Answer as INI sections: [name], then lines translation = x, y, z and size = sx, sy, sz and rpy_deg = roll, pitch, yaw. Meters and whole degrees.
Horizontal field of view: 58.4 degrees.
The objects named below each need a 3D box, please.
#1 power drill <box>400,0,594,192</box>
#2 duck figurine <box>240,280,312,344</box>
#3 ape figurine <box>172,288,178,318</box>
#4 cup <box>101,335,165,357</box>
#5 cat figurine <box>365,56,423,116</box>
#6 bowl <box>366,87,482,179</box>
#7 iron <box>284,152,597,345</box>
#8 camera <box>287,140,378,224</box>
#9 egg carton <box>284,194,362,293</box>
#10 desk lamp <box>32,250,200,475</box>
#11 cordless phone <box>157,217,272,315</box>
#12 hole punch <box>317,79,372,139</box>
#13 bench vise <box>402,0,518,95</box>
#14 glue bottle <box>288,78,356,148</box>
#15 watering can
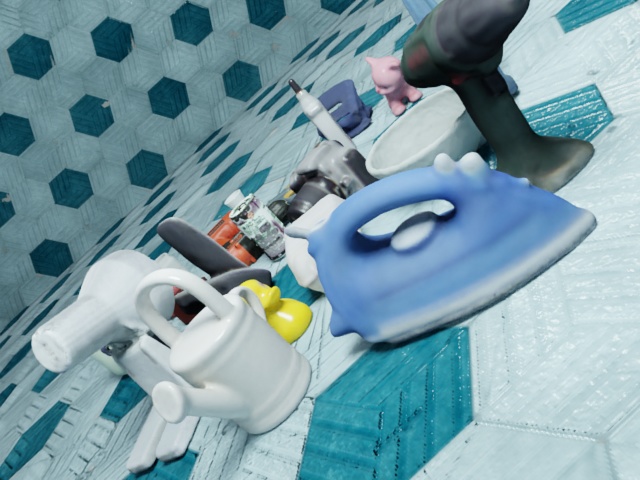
[power drill]
translation = 0.169, -0.144, 0.553
size = 0.075, 0.209, 0.229
rpy_deg = -44, 21, -3
[duck figurine]
translation = -0.072, 0.087, 0.710
size = 0.104, 0.086, 0.077
rpy_deg = -22, 29, 42
[ape figurine]
translation = -0.292, 0.095, 1.073
size = 0.077, 0.092, 0.076
rpy_deg = -20, 31, 45
[cup]
translation = -0.284, 0.164, 0.924
size = 0.118, 0.095, 0.091
rpy_deg = -41, 21, 5
[cat figurine]
translation = 0.126, -0.294, 1.038
size = 0.067, 0.118, 0.127
rpy_deg = -38, 22, 13
[bowl]
translation = 0.145, -0.118, 0.732
size = 0.167, 0.075, 0.167
rpy_deg = -36, 22, 18
[iron]
translation = 0.094, -0.010, 0.523
size = 0.257, 0.142, 0.118
rpy_deg = -30, 25, 30
[camera]
translation = -0.005, -0.078, 0.883
size = 0.142, 0.101, 0.137
rpy_deg = -7, 41, 56
[egg carton]
translation = 0.007, 0.003, 0.753
size = 0.107, 0.069, 0.150
rpy_deg = -39, 21, 9
[desk lamp]
translation = -0.238, 0.141, 0.722
size = 0.117, 0.214, 0.203
rpy_deg = -31, 24, 27
[cordless phone]
translation = -0.176, 0.043, 0.838
size = 0.147, 0.185, 0.094
rpy_deg = -25, 28, 38
[hole punch]
translation = 0.042, -0.255, 1.149
size = 0.108, 0.091, 0.101
rpy_deg = -30, 25, 30
[bench vise]
translation = 0.180, -0.287, 0.787
size = 0.121, 0.220, 0.207
rpy_deg = -44, 21, -3
[glue bottle]
translation = 0.000, -0.228, 1.059
size = 0.037, 0.173, 0.078
rpy_deg = -40, 22, 7
[watering can]
translation = -0.107, 0.107, 0.582
size = 0.101, 0.194, 0.172
rpy_deg = -38, 22, 13
